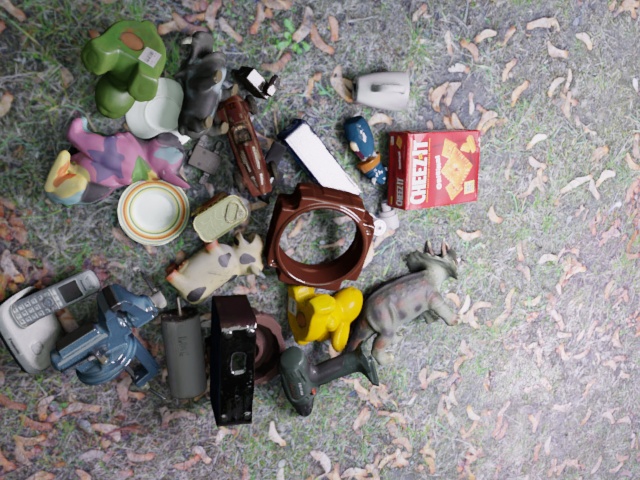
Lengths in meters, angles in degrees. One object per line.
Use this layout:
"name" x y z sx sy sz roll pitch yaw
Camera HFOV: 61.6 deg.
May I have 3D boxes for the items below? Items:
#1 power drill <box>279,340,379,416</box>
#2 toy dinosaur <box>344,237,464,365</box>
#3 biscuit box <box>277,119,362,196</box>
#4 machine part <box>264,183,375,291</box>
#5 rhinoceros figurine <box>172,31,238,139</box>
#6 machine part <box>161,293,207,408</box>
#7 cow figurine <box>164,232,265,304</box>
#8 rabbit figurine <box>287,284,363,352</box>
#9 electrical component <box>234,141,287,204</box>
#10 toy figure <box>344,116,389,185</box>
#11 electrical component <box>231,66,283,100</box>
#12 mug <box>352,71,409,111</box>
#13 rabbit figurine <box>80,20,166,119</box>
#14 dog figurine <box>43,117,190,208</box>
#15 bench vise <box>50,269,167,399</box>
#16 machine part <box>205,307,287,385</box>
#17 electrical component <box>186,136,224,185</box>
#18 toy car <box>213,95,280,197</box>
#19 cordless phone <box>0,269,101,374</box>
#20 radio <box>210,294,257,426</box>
"power drill" 0.019 0.297 1.162 0.207 0.086 0.231 -12 133 10
"toy dinosaur" 0.177 0.148 1.223 0.405 0.131 0.192 -30 99 -8
"biscuit box" -0.001 -0.154 1.106 0.063 0.059 0.202 -43 114 -6
"machine part" -0.002 -0.003 1.090 0.201 0.087 0.201 11 117 -14
"rhinoceros figurine" -0.212 -0.277 0.971 0.073 0.112 0.190 1 97 -65
"machine part" -0.272 0.226 1.079 0.079 0.079 0.243 -7 106 -20
"cow figurine" -0.194 0.053 1.066 0.195 0.086 0.127 -37 114 -7
"rabbit figurine" 0.025 0.161 1.166 0.173 0.122 0.162 -16 112 -37
"electrical component" -0.112 -0.139 1.072 0.075 0.048 0.119 22 93 -25
"toy figure" 0.099 -0.186 1.141 0.064 0.058 0.154 -29 116 -7
"electrical component" -0.115 -0.298 1.010 0.078 0.102 0.045 43 81 -34
"mug" 0.123 -0.304 1.100 0.107 0.110 0.080 -1 108 -9
"rabbit figurine" -0.338 -0.285 0.906 0.121 0.170 0.159 22 52 -26
"dog figurine" -0.341 -0.119 0.941 0.219 0.108 0.191 23 91 -18
"bench vise" -0.366 0.198 1.011 0.223 0.129 0.240 -42 135 -23
"machine part" -0.157 0.230 1.138 0.179 0.056 0.179 -5 105 -20
"electrical component" -0.225 -0.155 1.038 0.063 0.021 0.094 23 94 -24
"toy car" -0.142 -0.181 1.014 0.089 0.053 0.202 -18 84 -10
"cordless phone" -0.477 0.140 0.979 0.184 0.089 0.146 -27 110 -18
"radio" -0.169 0.231 1.031 0.073 0.131 0.229 -2 105 -18
